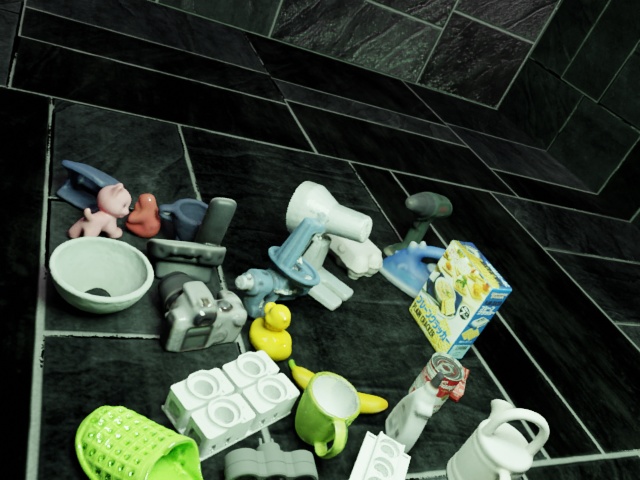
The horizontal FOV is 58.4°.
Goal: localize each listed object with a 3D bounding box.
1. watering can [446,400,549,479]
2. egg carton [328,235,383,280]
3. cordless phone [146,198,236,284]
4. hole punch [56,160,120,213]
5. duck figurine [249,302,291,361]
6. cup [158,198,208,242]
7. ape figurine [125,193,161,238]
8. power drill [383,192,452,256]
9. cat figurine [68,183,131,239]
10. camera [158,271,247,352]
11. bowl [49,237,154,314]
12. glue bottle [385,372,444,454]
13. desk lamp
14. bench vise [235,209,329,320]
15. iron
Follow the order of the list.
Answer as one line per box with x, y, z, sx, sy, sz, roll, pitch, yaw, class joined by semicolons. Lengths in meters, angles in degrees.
0.298;0.342;0.951;0.101;0.194;0.172;14;32;-20;watering can
0.079;0.029;1.395;0.107;0.069;0.150;-8;44;-44;egg carton
-0.245;-0.015;1.101;0.148;0.185;0.094;5;36;-31;cordless phone
-0.475;-0.123;1.188;0.108;0.091;0.101;28;30;4;hole punch
-0.080;0.162;1.051;0.078;0.086;0.104;2;38;-35;duck figurine
-0.281;-0.027;1.181;0.118;0.095;0.091;10;33;-25;cup
-0.358;-0.056;1.171;0.076;0.092;0.078;39;32;21;ape figurine
0.252;-0.037;1.492;0.075;0.208;0.230;41;33;25;power drill
-0.415;-0.058;1.106;0.067;0.117;0.128;31;30;8;cat figurine
-0.217;0.112;1.010;0.144;0.101;0.136;-2;40;-39;camera
-0.375;0.072;0.977;0.168;0.074;0.167;19;31;-12;bowl
0.163;0.283;0.961;0.037;0.173;0.078;19;31;-11;glue bottle
0.011;0.004;1.238;0.203;0.213;0.118;35;31;15;desk lamp
-0.060;0.051;1.105;0.121;0.219;0.208;32;31;11;bench vise
0.277;0.074;1.405;0.258;0.141;0.119;27;30;2;iron
